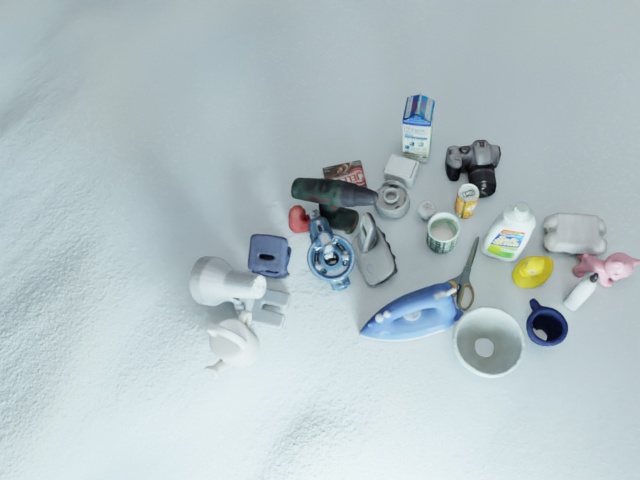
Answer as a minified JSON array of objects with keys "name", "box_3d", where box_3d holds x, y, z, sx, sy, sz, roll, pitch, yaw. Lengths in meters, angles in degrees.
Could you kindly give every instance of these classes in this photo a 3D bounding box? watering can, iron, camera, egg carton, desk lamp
[{"name":"watering can","box_3d":[-0.215,0.248,1.373,0.100,0.194,0.173,1,68,9]},{"name":"iron","box_3d":[0.212,0.173,1.373,0.258,0.141,0.118,-19,66,0]},{"name":"camera","box_3d":[0.410,-0.187,1.516,0.143,0.101,0.137,-4,67,6]},{"name":"egg carton","box_3d":[0.636,-0.014,1.431,0.150,0.069,0.107,4,68,10]},{"name":"desk lamp","box_3d":[-0.193,0.126,1.410,0.203,0.214,0.118,10,69,12]}]

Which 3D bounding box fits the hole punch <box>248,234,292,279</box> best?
[{"name":"hole punch","box_3d":[-0.132,0.043,1.502,0.108,0.091,0.101,7,69,11]}]

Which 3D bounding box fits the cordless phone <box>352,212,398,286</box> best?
[{"name":"cordless phone","box_3d":[0.133,0.020,1.423,0.094,0.185,0.147,-25,66,-2]}]

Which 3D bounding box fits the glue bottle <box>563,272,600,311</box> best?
[{"name":"glue bottle","box_3d":[0.616,0.108,1.327,0.037,0.173,0.078,37,77,20]}]

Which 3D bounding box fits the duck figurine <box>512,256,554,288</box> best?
[{"name":"duck figurine","box_3d":[0.527,0.068,1.403,0.104,0.086,0.077,-25,67,-3]}]

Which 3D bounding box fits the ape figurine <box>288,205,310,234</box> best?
[{"name":"ape figurine","box_3d":[-0.055,-0.063,1.534,0.076,0.092,0.077,-36,67,-7]}]

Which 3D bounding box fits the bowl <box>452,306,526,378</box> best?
[{"name":"bowl","box_3d":[0.394,0.246,1.355,0.167,0.075,0.167,-3,67,7]}]

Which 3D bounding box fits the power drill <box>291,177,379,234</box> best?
[{"name":"power drill","box_3d":[0.045,-0.093,1.469,0.229,0.209,0.076,13,70,13]}]

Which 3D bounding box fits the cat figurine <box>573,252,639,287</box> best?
[{"name":"cat figurine","box_3d":[0.686,0.059,1.368,0.127,0.118,0.067,19,72,15]}]

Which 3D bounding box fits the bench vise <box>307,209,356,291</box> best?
[{"name":"bench vise","box_3d":[0.004,0.012,1.426,0.121,0.220,0.207,-37,68,-8]}]

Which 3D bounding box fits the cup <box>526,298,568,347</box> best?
[{"name":"cup","box_3d":[0.517,0.201,1.345,0.091,0.095,0.117,-22,66,-1]}]
